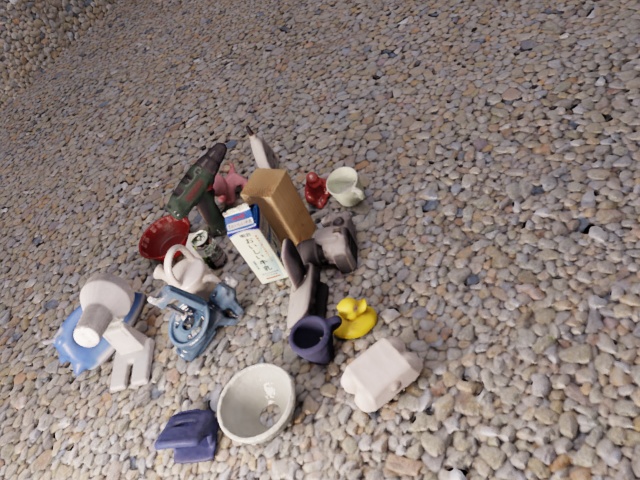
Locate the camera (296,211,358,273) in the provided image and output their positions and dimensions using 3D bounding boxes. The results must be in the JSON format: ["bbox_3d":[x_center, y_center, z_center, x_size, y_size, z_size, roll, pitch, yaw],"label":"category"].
[{"bbox_3d":[0.012,0.005,1.357,0.136,0.101,0.143,-12,47,16],"label":"camera"}]

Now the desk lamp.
[{"bbox_3d":[-0.481,0.210,1.335,0.117,0.214,0.203,-18,46,11],"label":"desk lamp"}]

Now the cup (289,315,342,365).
[{"bbox_3d":[0.004,0.209,1.186,0.118,0.095,0.091,-33,45,-4],"label":"cup"}]

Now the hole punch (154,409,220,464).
[{"bbox_3d":[-0.268,0.390,1.161,0.108,0.091,0.101,-12,47,16],"label":"hole punch"}]

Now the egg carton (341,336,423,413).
[{"bbox_3d":[0.120,0.259,1.105,0.150,0.070,0.107,-38,46,-9],"label":"egg carton"}]

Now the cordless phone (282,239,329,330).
[{"bbox_3d":[-0.055,0.097,1.249,0.094,0.185,0.147,-12,47,16],"label":"cordless phone"}]

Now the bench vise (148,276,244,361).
[{"bbox_3d":[-0.285,0.145,1.293,0.121,0.220,0.208,10,57,32],"label":"bench vise"}]

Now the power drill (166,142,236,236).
[{"bbox_3d":[-0.295,-0.119,1.538,0.075,0.209,0.230,25,66,39],"label":"power drill"}]

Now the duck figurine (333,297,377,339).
[{"bbox_3d":[0.062,0.157,1.210,0.104,0.086,0.077,-22,45,7],"label":"duck figurine"}]

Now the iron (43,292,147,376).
[{"bbox_3d":[-0.561,0.200,1.434,0.118,0.142,0.259,19,61,37],"label":"iron"}]

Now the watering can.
[{"bbox_3d":[-0.320,0.091,1.376,0.172,0.195,0.101,-16,46,13],"label":"watering can"}]

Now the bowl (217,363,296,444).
[{"bbox_3d":[-0.116,0.336,1.146,0.167,0.075,0.167,-13,47,15],"label":"bowl"}]

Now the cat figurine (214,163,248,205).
[{"bbox_3d":[-0.277,-0.163,1.632,0.067,0.118,0.128,19,62,37],"label":"cat figurine"}]

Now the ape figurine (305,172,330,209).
[{"bbox_3d":[-0.012,-0.139,1.501,0.078,0.092,0.076,-28,45,1],"label":"ape figurine"}]

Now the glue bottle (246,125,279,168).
[{"bbox_3d":[-0.169,-0.258,1.624,0.037,0.174,0.078,-8,49,20],"label":"glue bottle"}]
